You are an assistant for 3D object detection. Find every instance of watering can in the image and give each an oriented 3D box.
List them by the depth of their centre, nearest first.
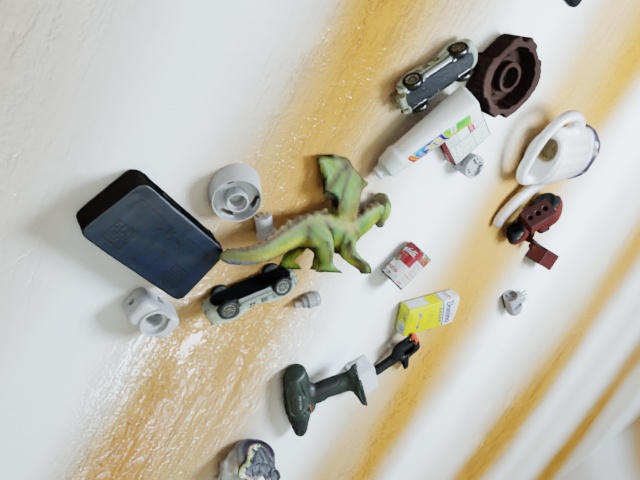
[{"bbox_3d":[0.576,-0.180,1.313,0.225,0.106,0.339,-10,137,-29],"label":"watering can"}]

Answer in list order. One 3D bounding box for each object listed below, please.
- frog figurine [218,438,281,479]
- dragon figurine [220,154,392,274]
[{"bbox_3d":[-0.191,0.569,1.294,0.137,0.124,0.157,2,153,-42],"label":"frog figurine"},{"bbox_3d":[0.003,-0.052,1.027,0.409,0.122,0.243,9,89,-41],"label":"dragon figurine"}]
